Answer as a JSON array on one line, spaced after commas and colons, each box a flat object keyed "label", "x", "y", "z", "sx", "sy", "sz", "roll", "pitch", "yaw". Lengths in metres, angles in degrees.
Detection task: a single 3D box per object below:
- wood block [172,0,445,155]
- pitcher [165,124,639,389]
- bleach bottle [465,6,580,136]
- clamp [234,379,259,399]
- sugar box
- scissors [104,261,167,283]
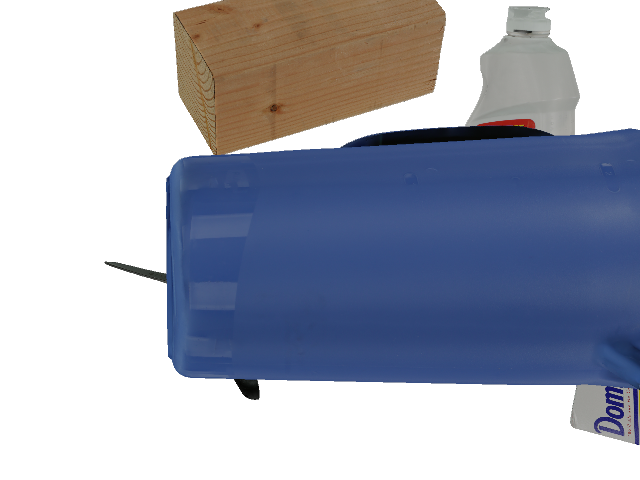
[{"label": "wood block", "x": -0.009, "y": -0.156, "z": 0.897, "sx": 0.205, "sy": 0.090, "sz": 0.091, "roll": -18, "pitch": -37, "yaw": -18}, {"label": "pitcher", "x": 0.044, "y": 0.004, "z": 0.541, "sx": 0.242, "sy": 0.145, "sz": 0.149, "roll": -1, "pitch": -2, "yaw": -7}, {"label": "bleach bottle", "x": 0.138, "y": -0.046, "z": 0.792, "sx": 0.067, "sy": 0.251, "sz": 0.103, "roll": -14, "pitch": 22, "yaw": -43}, {"label": "clamp", "x": -0.104, "y": 0.125, "z": 1.259, "sx": 0.210, "sy": 0.036, "sz": 0.164, "roll": 14, "pitch": 23, "yaw": 26}, {"label": "sugar box", "x": 0.317, "y": 0.142, "z": 0.946, "sx": 0.176, "sy": 0.093, "sz": 0.048, "roll": 11, "pitch": 23, "yaw": 15}, {"label": "scissors", "x": -0.087, "y": 0.036, "z": 0.928, "sx": 0.202, "sy": 0.016, "sz": 0.096, "roll": 21, "pitch": 30, "yaw": 36}]
